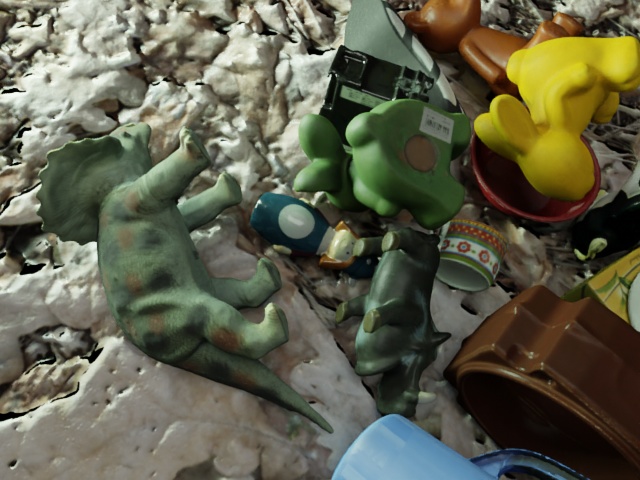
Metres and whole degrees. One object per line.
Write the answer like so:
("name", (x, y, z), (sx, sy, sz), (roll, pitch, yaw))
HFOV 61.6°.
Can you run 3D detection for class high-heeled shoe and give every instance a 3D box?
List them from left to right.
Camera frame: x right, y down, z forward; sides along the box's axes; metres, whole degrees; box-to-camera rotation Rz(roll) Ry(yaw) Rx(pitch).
("high-heeled shoe", (0.118, -0.238, 0.718), (0.145, 0.086, 0.249), (16, 47, -30))

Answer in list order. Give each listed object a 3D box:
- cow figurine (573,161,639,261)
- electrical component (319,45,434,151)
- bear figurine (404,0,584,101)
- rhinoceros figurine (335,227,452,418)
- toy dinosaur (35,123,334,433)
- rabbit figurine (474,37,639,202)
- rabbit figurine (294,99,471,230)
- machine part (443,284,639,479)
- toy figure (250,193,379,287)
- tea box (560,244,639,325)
("cow figurine", (0.350, -0.034, 0.591), (0.068, 0.167, 0.098), (45, 68, 7))
("electrical component", (0.058, -0.148, 0.626), (0.115, 0.134, 0.058), (22, 64, 2))
("bear figurine", (0.221, -0.279, 0.712), (0.196, 0.132, 0.120), (45, 44, 9))
("rhinoceros figurine", (0.079, 0.080, 0.546), (0.112, 0.073, 0.190), (17, 74, -29))
("toy dinosaur", (-0.149, 0.036, 0.537), (0.192, 0.131, 0.405), (-25, 79, 8))
("rabbit figurine", (0.262, -0.130, 0.596), (0.162, 0.122, 0.173), (6, 84, -1))
("rabbit figurine", (0.050, -0.067, 0.566), (0.159, 0.170, 0.121), (9, 75, -22))
("machine part", (0.222, 0.149, 0.476), (0.201, 0.201, 0.087), (43, 69, 12))
("toy figure", (-0.002, 0.000, 0.599), (0.154, 0.058, 0.064), (26, 105, 4))
("tea box", (0.373, 0.057, 0.607), (0.170, 0.068, 0.098), (-29, 73, -18))
